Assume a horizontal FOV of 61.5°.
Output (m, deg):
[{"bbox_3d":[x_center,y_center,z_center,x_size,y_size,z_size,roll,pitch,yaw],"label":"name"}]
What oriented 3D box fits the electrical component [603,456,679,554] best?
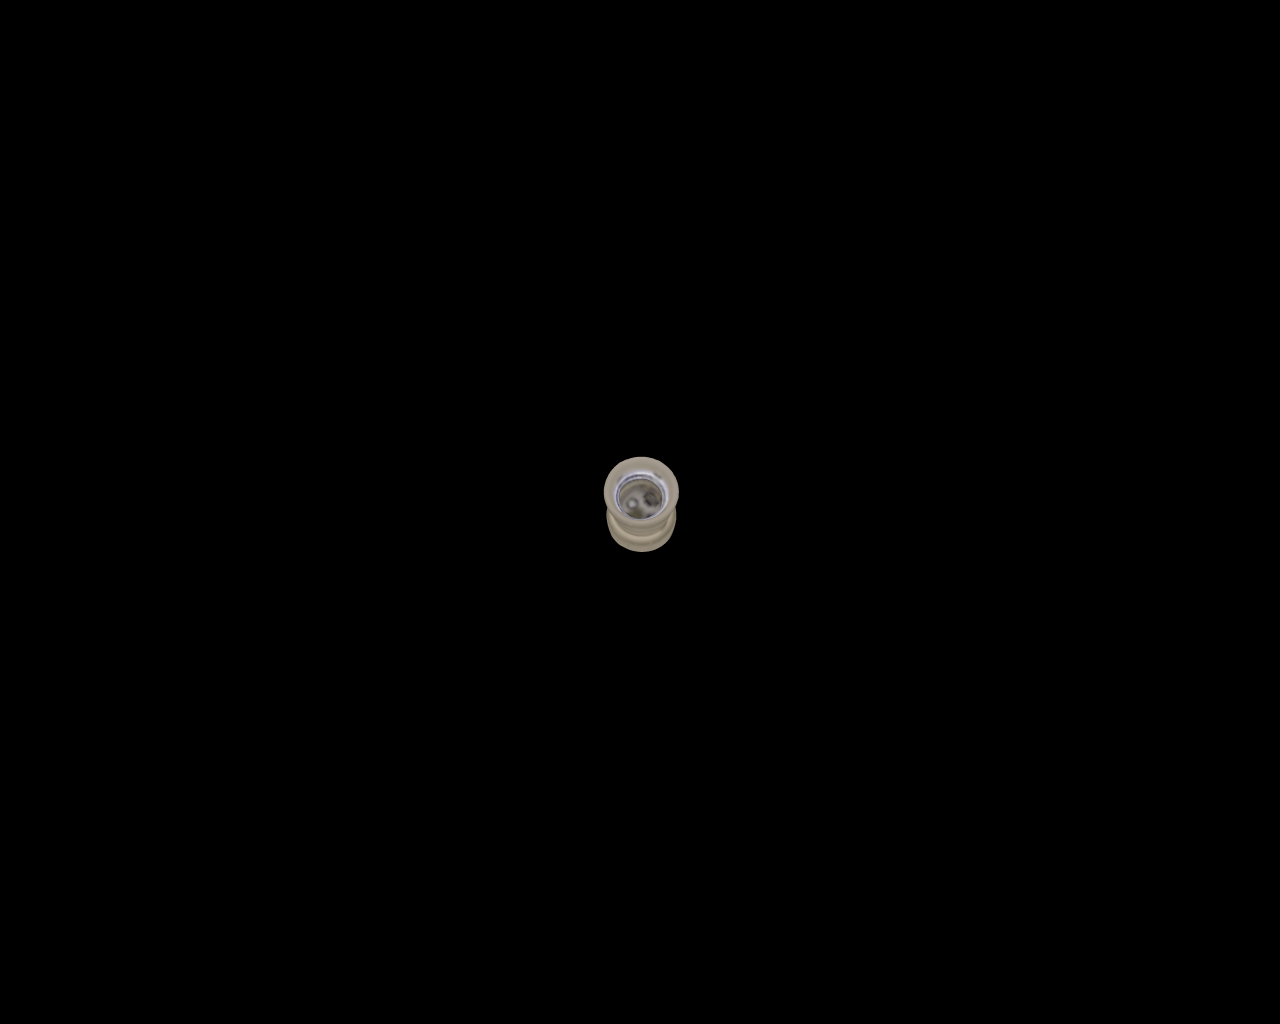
[{"bbox_3d":[0.001,-0.003,0.650,0.045,0.045,0.055,0,-23,0],"label":"electrical component"}]
